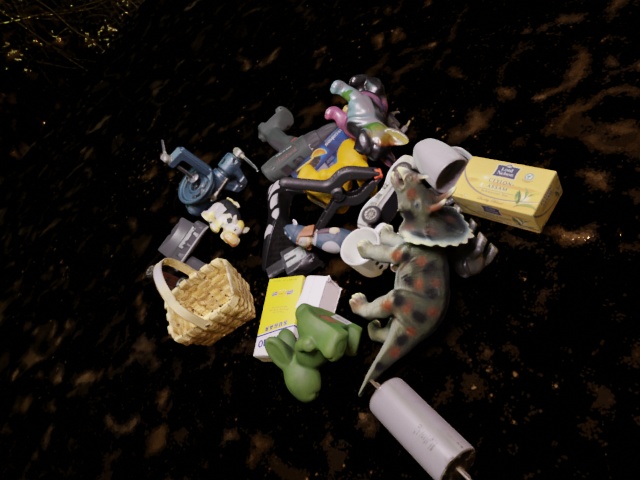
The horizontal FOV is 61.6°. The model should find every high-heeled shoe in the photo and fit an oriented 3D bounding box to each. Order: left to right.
[{"bbox_3d":[-0.118,-0.041,1.290,0.145,0.086,0.249,5,61,45],"label":"high-heeled shoe"}]

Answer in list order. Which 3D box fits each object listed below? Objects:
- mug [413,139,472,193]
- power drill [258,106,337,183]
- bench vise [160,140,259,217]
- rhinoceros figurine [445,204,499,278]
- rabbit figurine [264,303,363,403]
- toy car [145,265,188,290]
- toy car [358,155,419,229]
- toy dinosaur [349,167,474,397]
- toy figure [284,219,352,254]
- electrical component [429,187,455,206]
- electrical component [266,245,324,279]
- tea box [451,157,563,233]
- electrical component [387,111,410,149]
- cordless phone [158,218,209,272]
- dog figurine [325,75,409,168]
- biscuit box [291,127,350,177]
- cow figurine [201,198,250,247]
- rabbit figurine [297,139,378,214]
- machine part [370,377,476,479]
[{"bbox_3d":[0.245,-0.162,1.078,0.109,0.080,0.107,-28,51,-12],"label":"mug"},{"bbox_3d":[-0.069,-0.267,1.418,0.232,0.086,0.207,-40,52,9],"label":"power drill"},{"bbox_3d":[-0.306,-0.176,1.404,0.223,0.240,0.129,-42,50,11],"label":"bench vise"},{"bbox_3d":[0.243,-0.004,1.008,0.112,0.073,0.190,-49,45,12],"label":"rhinoceros figurine"},{"bbox_3d":[-0.025,0.215,1.000,0.159,0.121,0.170,24,98,17],"label":"rabbit figurine"},{"bbox_3d":[-0.358,0.114,1.344,0.202,0.089,0.053,16,70,40],"label":"toy car"},{"bbox_3d":[0.146,-0.085,1.127,0.056,0.073,0.201,28,79,40],"label":"toy car"},{"bbox_3d":[0.162,0.083,0.933,0.192,0.131,0.404,2,90,42],"label":"toy dinosaur"},{"bbox_3d":[-0.002,-0.005,1.144,0.155,0.064,0.058,7,20,0],"label":"toy figure"},{"bbox_3d":[0.233,-0.077,1.096,0.094,0.021,0.063,-27,48,17],"label":"electrical component"},{"bbox_3d":[-0.057,0.055,1.194,0.119,0.047,0.075,-36,45,11],"label":"electrical component"},{"bbox_3d":[0.342,-0.086,0.991,0.170,0.068,0.098,19,73,43],"label":"tea box"},{"bbox_3d":[0.166,-0.265,1.265,0.078,0.045,0.102,-62,37,24],"label":"electrical component"},{"bbox_3d":[-0.311,0.033,1.388,0.184,0.088,0.146,27,76,33],"label":"cordless phone"},{"bbox_3d":[0.122,-0.259,1.192,0.191,0.108,0.219,-25,62,-37],"label":"dog figurine"},{"bbox_3d":[0.026,-0.201,1.306,0.202,0.059,0.063,-45,45,1],"label":"biscuit box"},{"bbox_3d":[-0.231,-0.046,1.380,0.098,0.068,0.168,-42,43,-8],"label":"cow figurine"},{"bbox_3d":[0.051,-0.152,1.212,0.163,0.121,0.173,24,75,38],"label":"rabbit figurine"},{"bbox_3d":[0.158,0.298,0.845,0.079,0.079,0.243,-48,44,-2],"label":"machine part"}]
